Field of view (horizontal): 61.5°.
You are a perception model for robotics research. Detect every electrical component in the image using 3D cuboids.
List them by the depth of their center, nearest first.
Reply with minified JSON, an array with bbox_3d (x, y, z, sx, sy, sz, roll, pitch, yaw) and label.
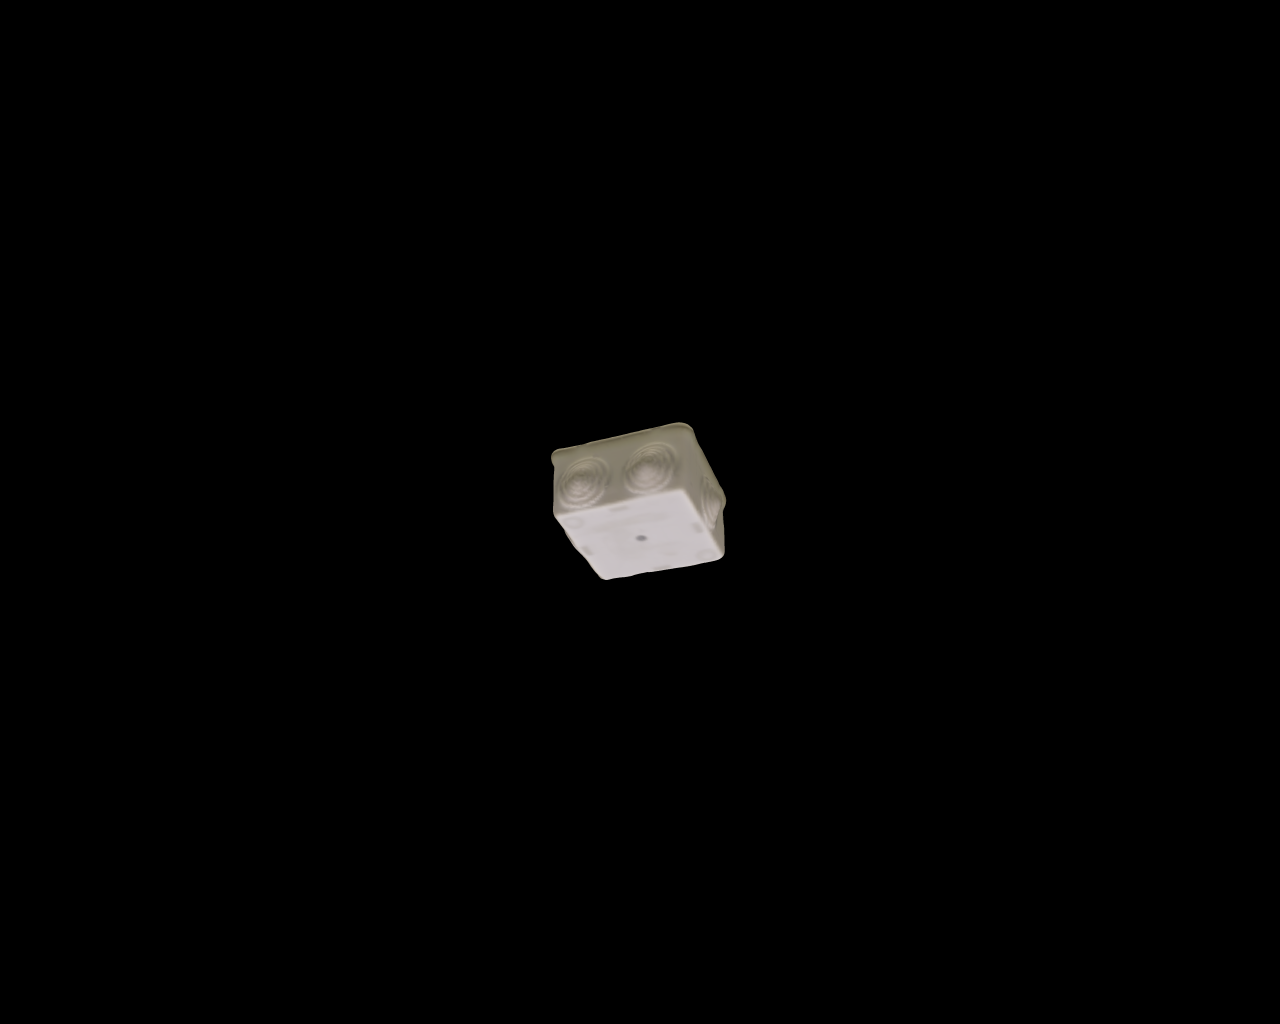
[{"bbox_3d":[0.001,-0.003,0.650,0.100,0.048,0.099,-11,-35,16],"label":"electrical component"}]
